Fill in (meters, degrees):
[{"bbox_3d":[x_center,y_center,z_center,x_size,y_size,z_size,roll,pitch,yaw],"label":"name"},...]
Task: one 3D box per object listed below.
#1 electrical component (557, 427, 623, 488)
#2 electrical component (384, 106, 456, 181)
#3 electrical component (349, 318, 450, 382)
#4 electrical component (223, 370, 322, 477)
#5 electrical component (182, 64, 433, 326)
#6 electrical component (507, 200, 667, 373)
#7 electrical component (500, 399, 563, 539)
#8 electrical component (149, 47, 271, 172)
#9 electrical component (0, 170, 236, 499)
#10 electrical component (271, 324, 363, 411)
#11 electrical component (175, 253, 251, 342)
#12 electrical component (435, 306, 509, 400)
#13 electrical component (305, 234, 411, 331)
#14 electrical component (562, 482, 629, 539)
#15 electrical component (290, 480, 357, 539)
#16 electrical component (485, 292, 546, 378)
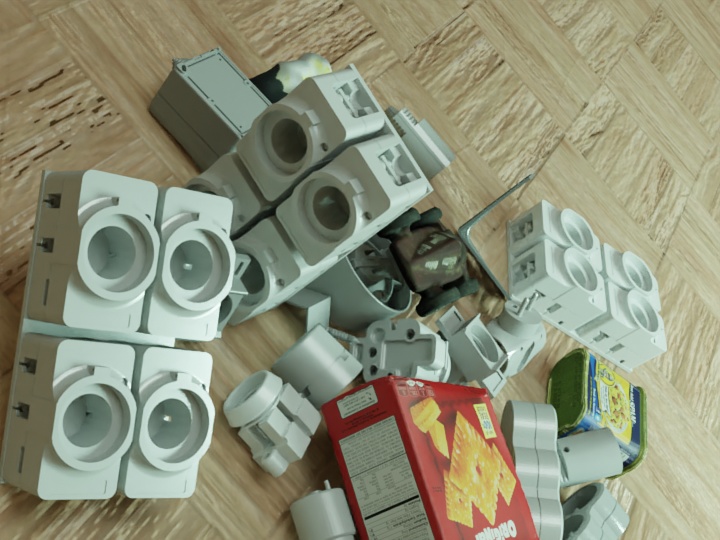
[{"bbox_3d":[0.189,0.171,0.964,0.081,0.043,0.043,-13,66,-6],"label":"electrical component"},{"bbox_3d":[0.053,-0.129,1.067,0.081,0.043,0.043,50,38,-5],"label":"electrical component"},{"bbox_3d":[0.039,0.074,0.878,0.057,0.078,0.058,33,57,-55],"label":"electrical component"},{"bbox_3d":[-0.064,0.105,0.766,0.055,0.048,0.066,50,37,-17],"label":"electrical component"},{"bbox_3d":[-0.053,-0.048,0.777,0.060,0.186,0.105,-26,82,-52],"label":"electrical component"},{"bbox_3d":[0.244,0.016,1.141,0.186,0.060,0.105,30,43,-27],"label":"electrical component"},{"bbox_3d":[0.126,0.173,0.907,0.074,0.052,0.138,7,54,-4],"label":"electrical component"},{"bbox_3d":[-0.123,-0.131,0.875,0.096,0.061,0.062,47,39,2],"label":"electrical component"},{"bbox_3d":[-0.143,0.040,0.649,0.105,0.060,0.186,10,86,-42],"label":"electrical component"},{"bbox_3d":[-0.034,0.074,0.813,0.047,0.055,0.055,48,38,-2],"label":"electrical component"},{"bbox_3d":[-0.148,0.005,0.736,0.121,0.078,0.063,9,34,-42],"label":"electrical component"},{"bbox_3d":[0.086,0.077,0.926,0.081,0.064,0.042,55,26,1],"label":"electrical component"},{"bbox_3d":[0.000,0.000,0.895,0.099,0.064,0.099,28,44,-30],"label":"electrical component"},{"bbox_3d":[0.198,0.250,0.920,0.073,0.052,0.138,51,37,-4],"label":"electrical component"},{"bbox_3d":[-0.021,0.189,0.750,0.040,0.040,0.078,1,62,-46],"label":"electrical component"},{"bbox_3d":[0.143,0.055,0.994,0.043,0.079,0.077,35,32,23],"label":"electrical component"}]
